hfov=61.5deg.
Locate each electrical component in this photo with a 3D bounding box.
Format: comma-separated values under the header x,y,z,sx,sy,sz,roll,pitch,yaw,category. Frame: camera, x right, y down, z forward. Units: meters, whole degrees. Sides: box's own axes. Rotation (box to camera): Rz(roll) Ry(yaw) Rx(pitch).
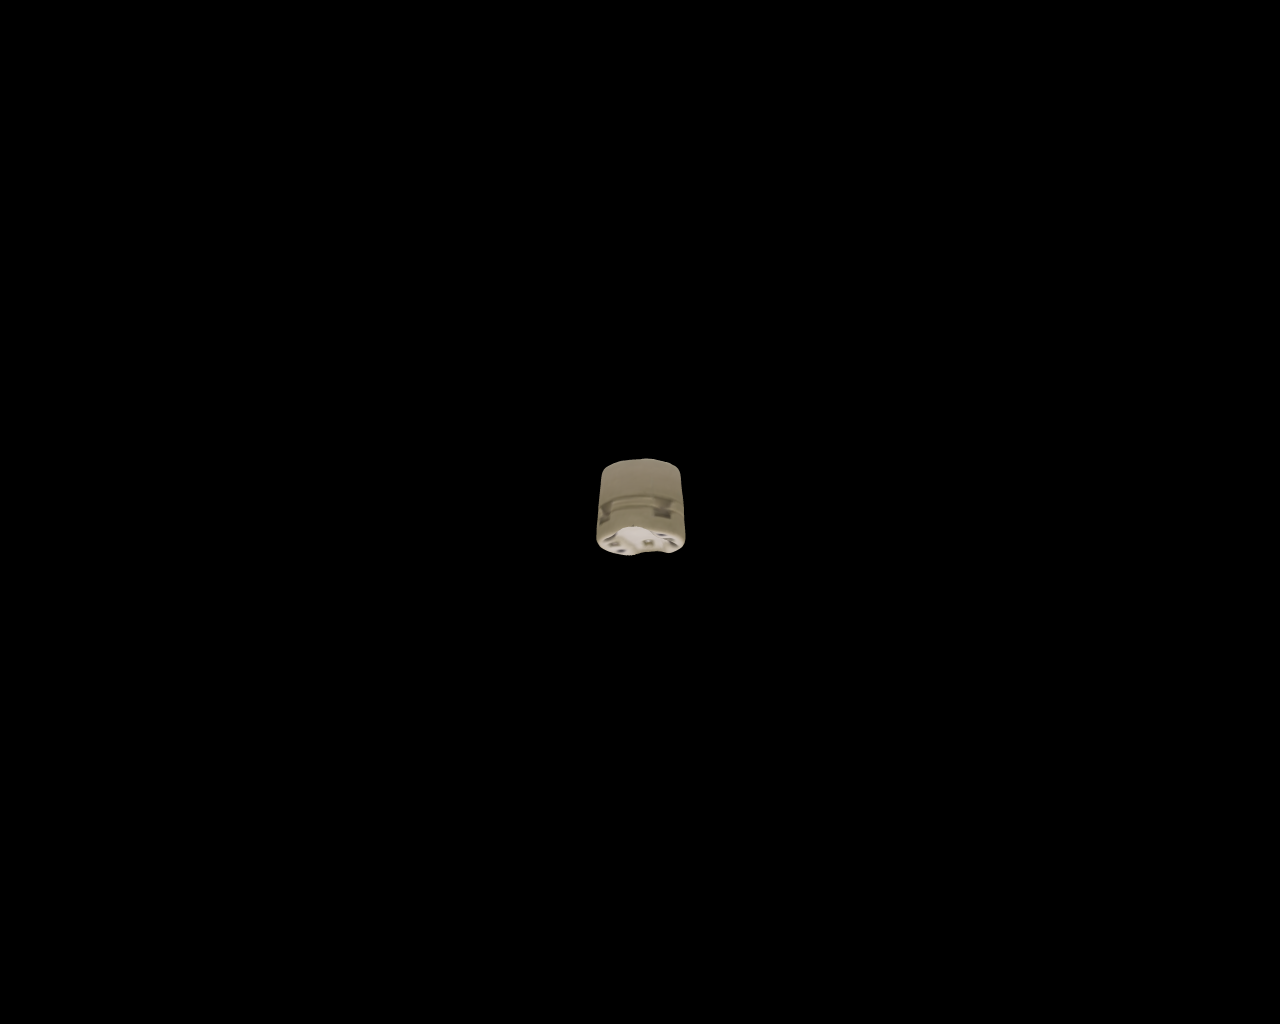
x,y,z,sx,sy,sz,roll,pitch,yaw,category
0.001,-0.003,0.650,0.055,0.047,0.055,0,-20,0,electrical component
